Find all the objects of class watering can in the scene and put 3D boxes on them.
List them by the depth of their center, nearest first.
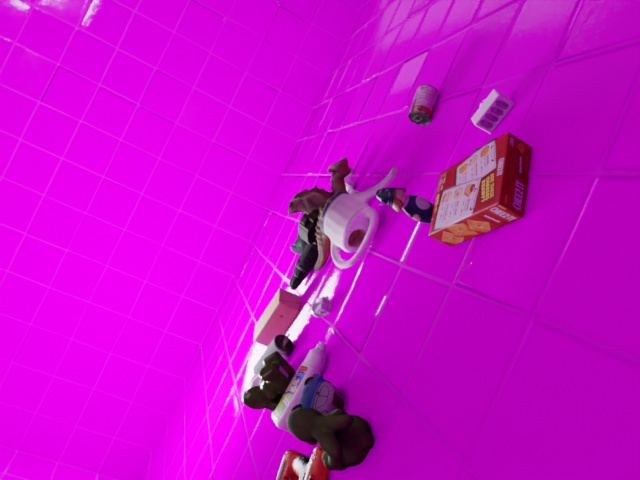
[{"bbox_3d":[0.112,-0.086,1.558,0.227,0.103,0.345,38,106,51],"label":"watering can"}]

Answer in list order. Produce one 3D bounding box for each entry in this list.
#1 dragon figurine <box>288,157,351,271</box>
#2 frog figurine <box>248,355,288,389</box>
[{"bbox_3d":[0.005,-0.086,1.714,0.405,0.241,0.124,-58,22,17],"label":"dragon figurine"},{"bbox_3d":[-0.162,0.444,1.649,0.138,0.123,0.159,-31,-44,-84],"label":"frog figurine"}]
